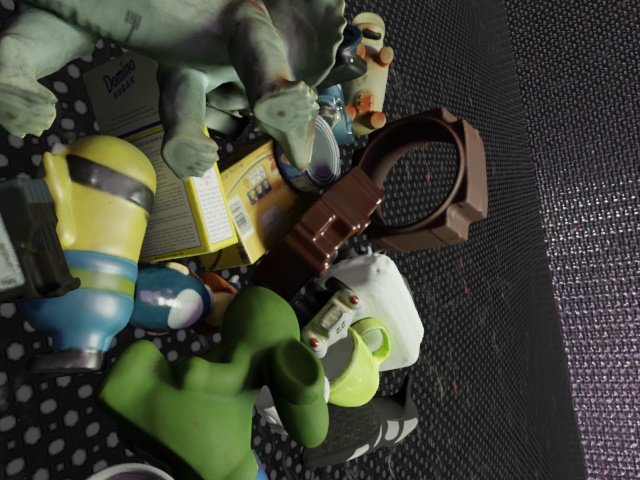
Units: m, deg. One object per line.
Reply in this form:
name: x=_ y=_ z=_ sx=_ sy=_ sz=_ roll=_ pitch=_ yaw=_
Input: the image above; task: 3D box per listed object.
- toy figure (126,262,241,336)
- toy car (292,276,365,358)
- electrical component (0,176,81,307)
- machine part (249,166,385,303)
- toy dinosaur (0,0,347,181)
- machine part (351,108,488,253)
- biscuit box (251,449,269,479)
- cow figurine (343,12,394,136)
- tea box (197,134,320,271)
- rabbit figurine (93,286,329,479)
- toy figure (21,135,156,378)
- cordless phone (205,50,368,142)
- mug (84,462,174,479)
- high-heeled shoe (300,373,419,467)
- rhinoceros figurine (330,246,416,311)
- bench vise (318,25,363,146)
toy figure: x=-0.120 y=0.060 z=0.503 sx=0.154 sy=0.064 sz=0.058 roll=16 pitch=33 yaw=-53
toy car: x=-0.003 y=0.084 z=0.577 sx=0.056 sy=0.202 sz=0.073 roll=45 pitch=78 yaw=-3
electrical component: x=-0.203 y=-0.012 z=0.322 sx=0.048 sy=0.075 sz=0.119 roll=-159 pitch=-132 yaw=-80
machine part: x=-0.001 y=-0.002 z=0.604 sx=0.056 sy=0.179 sz=0.179 roll=43 pitch=38 yaw=0
toy dinosaur: x=-0.128 y=-0.157 z=0.346 sx=0.404 sy=0.131 sz=0.192 roll=20 pitch=46 yaw=-34
machine part: x=0.147 y=-0.090 z=0.831 sx=0.087 sy=0.201 sz=0.201 roll=24 pitch=63 yaw=-51
biscuit box: x=-0.117 y=0.266 z=0.445 sx=0.203 sy=0.063 sz=0.059 roll=-46 pitch=119 yaw=-53
cow figurine: x=0.069 y=-0.261 z=0.848 sx=0.127 sy=0.085 sz=0.194 roll=167 pitch=-71 yaw=-83
tea box: x=-0.075 y=-0.050 z=0.591 sx=0.169 sy=0.068 sz=0.098 roll=-47 pitch=121 yaw=-54
rabbit figurine: x=-0.068 y=0.106 z=0.438 sx=0.170 sy=0.159 sz=0.121 roll=-54 pitch=151 yaw=-37
toy figure: x=-0.173 y=0.009 z=0.404 sx=0.089 sy=0.082 sz=0.180 roll=8 pitch=71 yaw=-37
cordless phone: x=-0.057 y=-0.166 z=0.543 sx=0.146 sy=0.184 sz=0.088 roll=8 pitch=80 yaw=-57
mug: x=-0.149 y=0.204 z=0.385 sx=0.107 sy=0.110 sz=0.081 roll=115 pitch=-23 yaw=-64
high-heeled shoe: x=0.055 y=0.273 z=0.741 sx=0.249 sy=0.086 sz=0.145 roll=-19 pitch=131 yaw=-40
rhinoceros figurine: x=0.084 y=0.065 z=0.808 sx=0.190 sy=0.073 sz=0.112 roll=28 pitch=59 yaw=-53
bench vise: x=-0.009 y=-0.245 z=0.683 sx=0.224 sy=0.129 sz=0.240 roll=-73 pitch=157 yaw=-48
